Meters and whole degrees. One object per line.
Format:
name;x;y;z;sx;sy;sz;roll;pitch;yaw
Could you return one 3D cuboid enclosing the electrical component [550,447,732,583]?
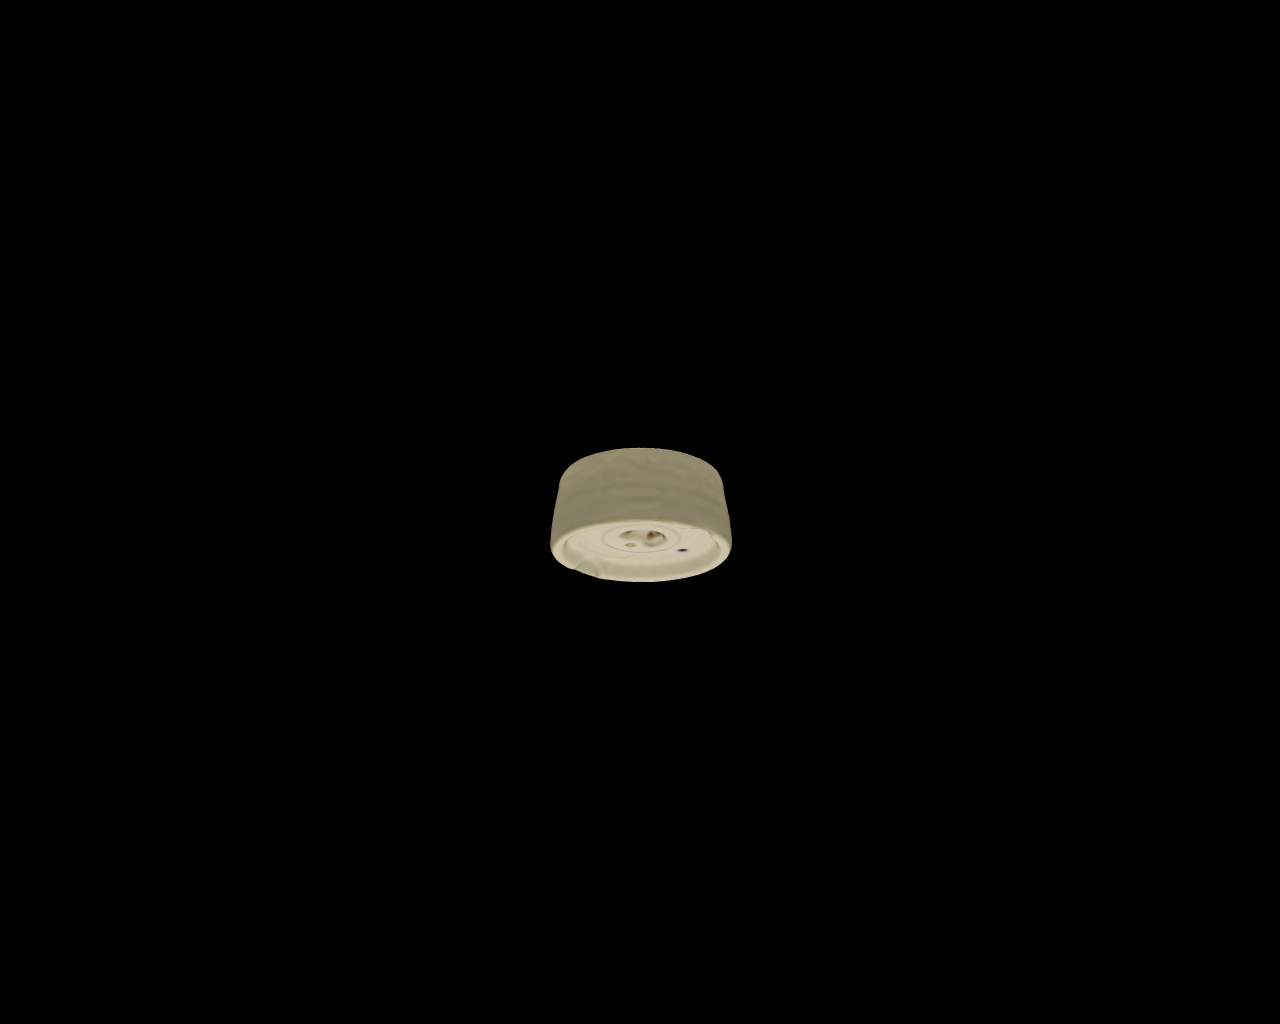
electrical component;0.001;-0.003;0.650;0.108;0.060;0.108;0;-22;0
